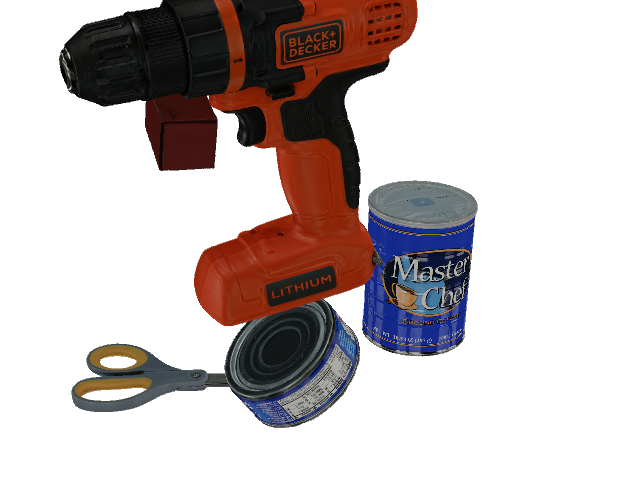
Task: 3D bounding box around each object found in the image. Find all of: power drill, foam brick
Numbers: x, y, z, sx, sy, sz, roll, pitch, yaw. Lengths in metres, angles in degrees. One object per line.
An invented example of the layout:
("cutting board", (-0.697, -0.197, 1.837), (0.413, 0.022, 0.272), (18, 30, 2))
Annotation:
("power drill", (-0.036, -0.046, 0.566), (0.184, 0.188, 0.057), (-15, 39, -19))
("foam brick", (-0.128, -0.106, 0.971), (0.053, 0.051, 0.078), (-5, 38, -17))

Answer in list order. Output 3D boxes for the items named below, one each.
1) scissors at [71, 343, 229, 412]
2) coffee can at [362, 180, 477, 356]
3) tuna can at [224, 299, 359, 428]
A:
("scissors", (-0.123, 0.115, 0.959), (0.201, 0.016, 0.096), (-8, 31, -18))
("coffee can", (0.094, 0.025, 1.029), (0.103, 0.140, 0.103), (1, 25, -1))
("tuna can", (-0.019, 0.077, 0.694), (0.086, 0.086, 0.033), (0, -40, 42))
